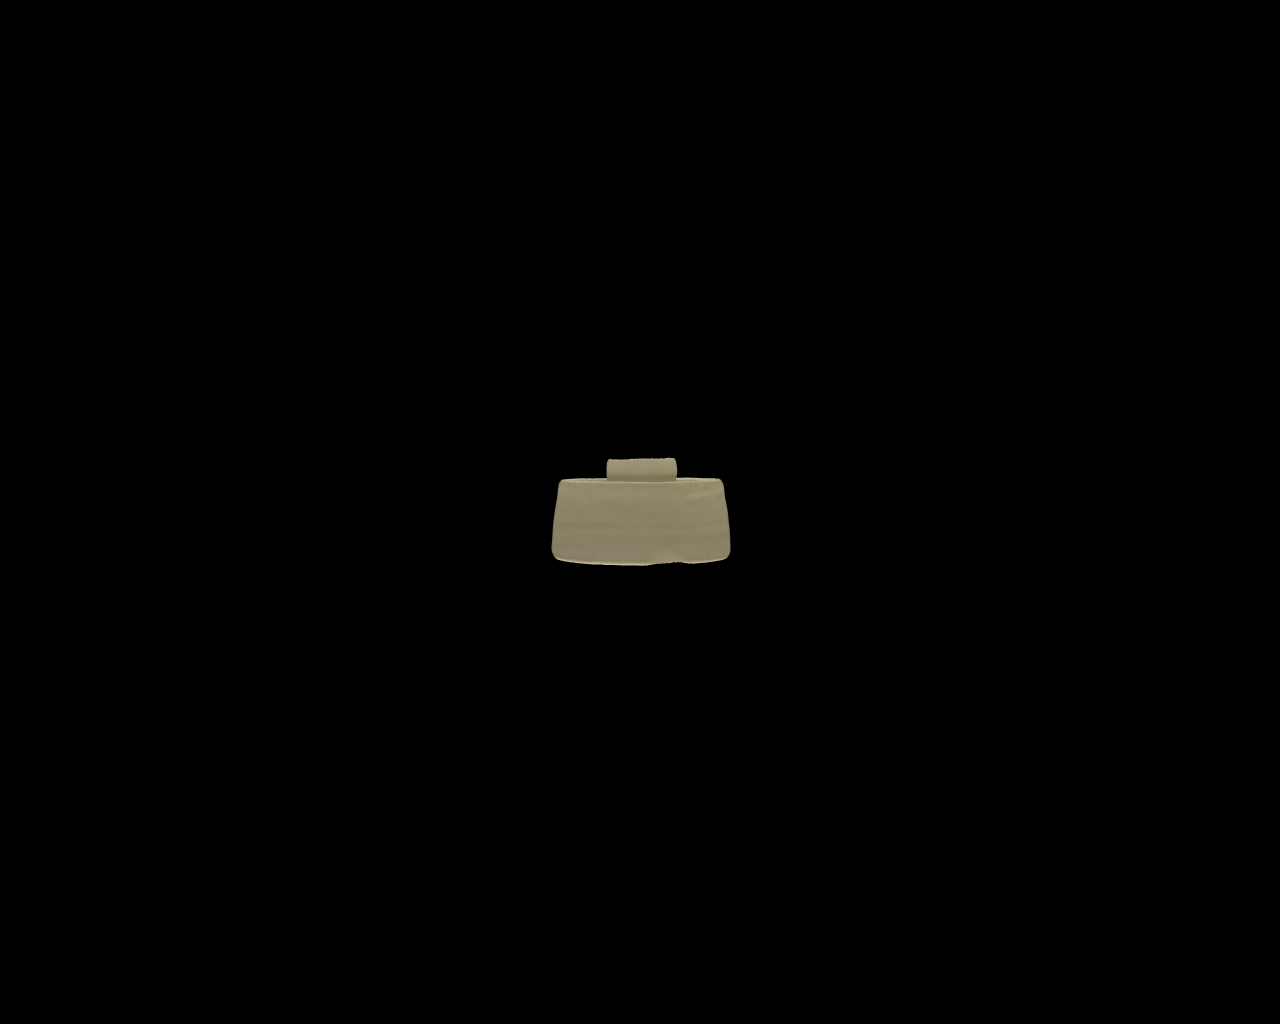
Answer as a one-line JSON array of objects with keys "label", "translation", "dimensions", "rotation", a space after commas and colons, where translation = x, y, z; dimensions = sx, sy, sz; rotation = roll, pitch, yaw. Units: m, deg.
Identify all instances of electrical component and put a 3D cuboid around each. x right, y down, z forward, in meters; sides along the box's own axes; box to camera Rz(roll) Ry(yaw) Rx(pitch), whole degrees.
[{"label": "electrical component", "translation": [0.001, -0.003, 0.650], "dimensions": [0.108, 0.060, 0.108], "rotation": [0, 3, 0]}]
